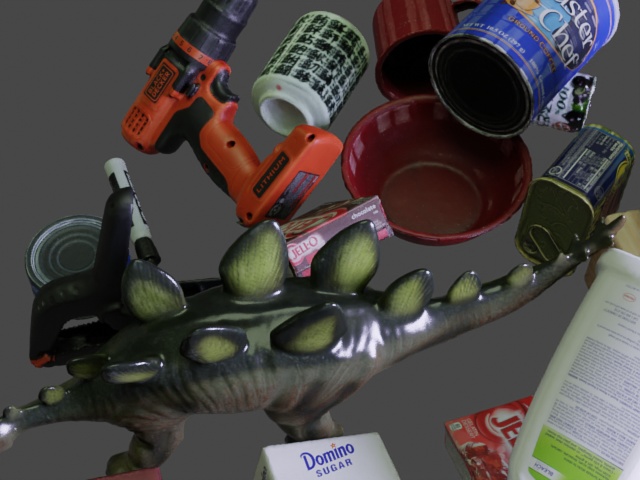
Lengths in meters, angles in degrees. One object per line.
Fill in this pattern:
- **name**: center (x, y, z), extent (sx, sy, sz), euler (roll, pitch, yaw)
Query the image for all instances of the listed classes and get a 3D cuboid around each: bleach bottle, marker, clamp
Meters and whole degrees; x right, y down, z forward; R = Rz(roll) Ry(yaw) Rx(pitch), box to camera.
- **bleach bottle**: center (0.172, 0.134, 0.708), extent (0.103, 0.068, 0.250), euler (28, 77, 30)
- **marker**: center (-0.161, -0.022, 0.919), extent (0.020, 0.020, 0.121), euler (-17, 55, -13)
- **clamp**: center (-0.151, 0.038, 0.785), extent (0.210, 0.164, 0.036), euler (-24, 48, 25)

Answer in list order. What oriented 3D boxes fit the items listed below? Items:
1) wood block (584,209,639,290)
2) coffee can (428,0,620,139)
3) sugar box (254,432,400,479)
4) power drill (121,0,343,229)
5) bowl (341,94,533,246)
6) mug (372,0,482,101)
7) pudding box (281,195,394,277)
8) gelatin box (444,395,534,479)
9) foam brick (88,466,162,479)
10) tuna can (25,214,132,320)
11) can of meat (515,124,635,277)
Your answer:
- **wood block**: center (0.284, 0.080, 0.800), extent (0.090, 0.091, 0.206), euler (-10, 54, -7)
- **coffee can**: center (0.173, -0.167, 0.905), extent (0.103, 0.103, 0.140), euler (33, 60, 22)
- **sugar box**: center (0.025, 0.211, 0.704), extent (0.093, 0.048, 0.176), euler (-3, 39, -23)
- **power drill**: center (-0.069, -0.113, 0.913), extent (0.188, 0.057, 0.185), euler (45, 110, 25)
- **bowl**: center (0.098, -0.050, 0.917), extent (0.162, 0.055, 0.162), euler (0, 53, 0)
- **mug**: center (0.103, -0.188, 0.993), extent (0.117, 0.093, 0.081), euler (-26, 45, 21)
- **pudding box**: center (-0.005, 0.001, 0.849), extent (0.090, 0.114, 0.039), euler (-26, 96, -20)
- **gelatin box**: center (0.139, 0.160, 0.768), extent (0.073, 0.030, 0.089), euler (-15, 44, -10)
- **foam brick**: center (-0.144, 0.197, 0.735), extent (0.078, 0.053, 0.051), euler (-9, 54, -9)
- **tuna can**: center (-0.198, 0.021, 0.878), extent (0.086, 0.034, 0.086), euler (0, 53, 0)
- **can of meat**: center (0.211, -0.034, 0.878), extent (0.057, 0.102, 0.083), euler (31, 57, 21)
